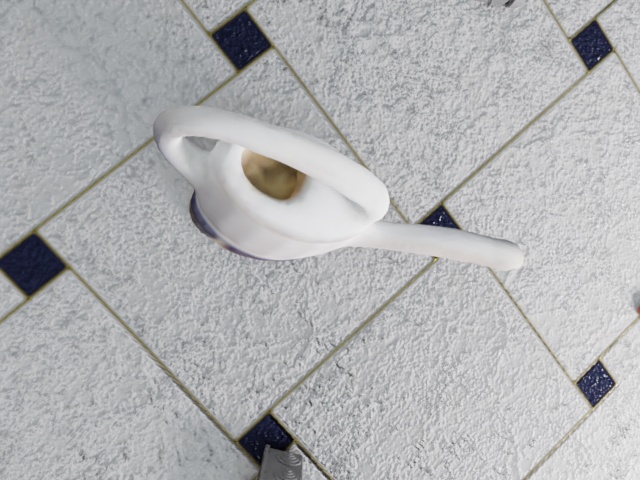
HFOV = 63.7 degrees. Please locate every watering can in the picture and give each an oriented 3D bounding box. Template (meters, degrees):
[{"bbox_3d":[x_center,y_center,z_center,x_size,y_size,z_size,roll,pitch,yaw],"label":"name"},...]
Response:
[{"bbox_3d":[0.002,-0.026,0.508,0.346,0.222,0.105,23,72,-15],"label":"watering can"}]
